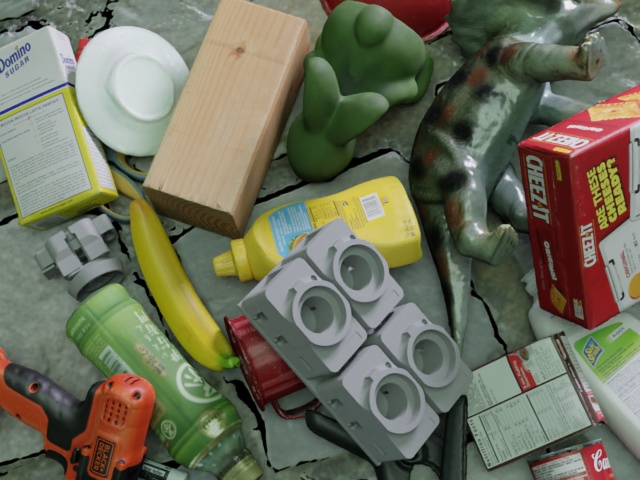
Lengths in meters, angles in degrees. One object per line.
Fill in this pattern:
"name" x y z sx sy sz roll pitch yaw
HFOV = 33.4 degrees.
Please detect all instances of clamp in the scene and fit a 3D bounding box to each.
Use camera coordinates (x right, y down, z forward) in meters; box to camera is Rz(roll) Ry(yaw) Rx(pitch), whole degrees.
"clamp" 0.130 0.257 0.896 0.165 0.036 0.210 29 80 25
"clamp" 0.067 0.194 0.960 0.120 0.039 0.171 -25 75 -6

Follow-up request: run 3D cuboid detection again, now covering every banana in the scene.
"banana" -0.127 0.051 0.993 0.037 0.070 0.198 -18 62 -37

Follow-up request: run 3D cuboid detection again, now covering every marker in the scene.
"marker" -0.179 0.201 0.972 0.121 0.020 0.020 19 75 6

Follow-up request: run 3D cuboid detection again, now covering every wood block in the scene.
"wood block" -0.086 -0.117 1.028 0.091 0.090 0.206 18 75 7

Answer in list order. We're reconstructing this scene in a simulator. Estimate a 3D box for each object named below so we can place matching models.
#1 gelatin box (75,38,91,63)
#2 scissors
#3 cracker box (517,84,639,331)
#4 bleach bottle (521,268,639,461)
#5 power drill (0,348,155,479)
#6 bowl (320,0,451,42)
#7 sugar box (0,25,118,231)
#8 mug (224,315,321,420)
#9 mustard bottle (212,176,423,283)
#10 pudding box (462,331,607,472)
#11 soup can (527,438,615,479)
"gelatin box" -0.205 -0.161 1.074 0.089 0.030 0.073 9 74 3
"scissors" -0.231 -0.101 1.064 0.096 0.016 0.202 -41 77 -12
"cracker box" 0.279 -0.043 0.940 0.213 0.072 0.164 -25 116 -26
"bleach bottle" 0.283 0.117 0.969 0.102 0.068 0.251 -36 74 -12
"power drill" -0.244 0.182 0.942 0.188 0.057 0.184 19 102 12
"bowl" 0.076 -0.281 1.092 0.162 0.055 0.162 0 73 1
"sugar box" -0.266 -0.107 1.032 0.093 0.048 0.176 -21 77 13
"mug" -0.029 0.108 0.969 0.081 0.093 0.117 -22 105 -11
"mustard bottle" -0.007 0.002 1.001 0.191 0.058 0.096 -15 46 -3
"pudding box" 0.183 0.144 0.950 0.114 0.039 0.090 -30 74 27
"soup can" 0.230 0.232 0.931 0.068 0.068 0.102 -15 74 -4
